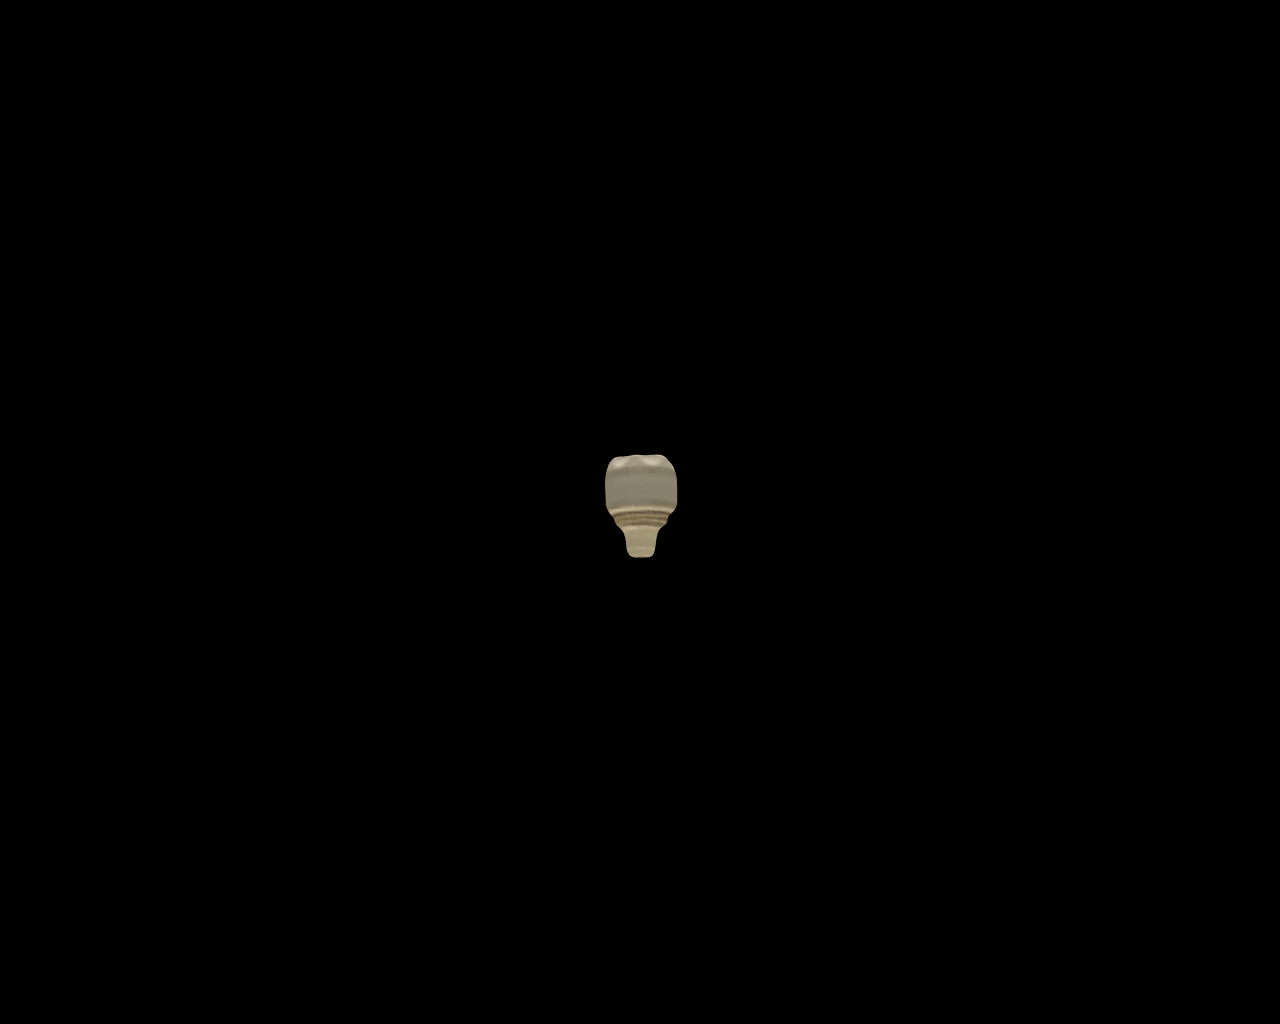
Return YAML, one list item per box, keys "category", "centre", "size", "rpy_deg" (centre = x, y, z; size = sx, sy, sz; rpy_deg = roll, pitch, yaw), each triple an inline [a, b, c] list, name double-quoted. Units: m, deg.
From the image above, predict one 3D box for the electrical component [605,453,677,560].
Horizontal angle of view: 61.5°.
- category: "electrical component"
  centre: [0.001, -0.003, 0.650]
  size: [0.043, 0.062, 0.043]
  rpy_deg: [0, -9, 0]
